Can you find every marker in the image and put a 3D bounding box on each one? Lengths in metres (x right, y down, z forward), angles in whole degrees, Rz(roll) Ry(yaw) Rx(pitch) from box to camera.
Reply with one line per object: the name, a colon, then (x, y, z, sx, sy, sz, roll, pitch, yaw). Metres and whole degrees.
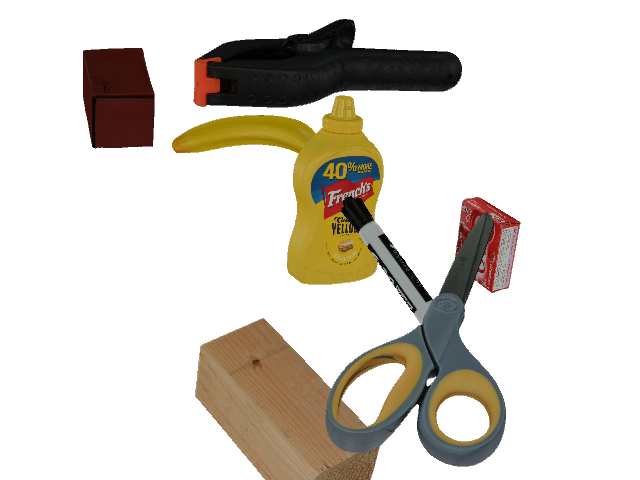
marker: (0.053, 0.015, 0.818, 0.020, 0.121, 0.020, -31, -18, -11)

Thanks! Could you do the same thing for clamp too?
clamp: (-0.010, -0.114, 0.679, 0.171, 0.039, 0.120, -8, 21, -29)

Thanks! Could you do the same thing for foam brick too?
foam brick: (-0.171, -0.121, 0.900, 0.053, 0.051, 0.078, -4, 40, -15)

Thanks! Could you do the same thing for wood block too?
wood block: (-0.039, 0.192, 1.155, 0.090, 0.090, 0.206, -22, 50, -32)

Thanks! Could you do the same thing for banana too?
banana: (-0.084, -0.128, 1.319, 0.198, 0.037, 0.069, 6, 40, 16)

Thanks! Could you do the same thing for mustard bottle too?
mustard bottle: (0.018, -0.053, 1.096, 0.096, 0.192, 0.058, -5, 20, -25)

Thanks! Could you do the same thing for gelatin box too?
gelatin box: (0.191, 0.004, 1.233, 0.030, 0.089, 0.073, -13, 32, -28)

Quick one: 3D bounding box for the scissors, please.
scissors: (0.080, 0.050, 0.568, 0.096, 0.016, 0.201, 23, 45, 29)
